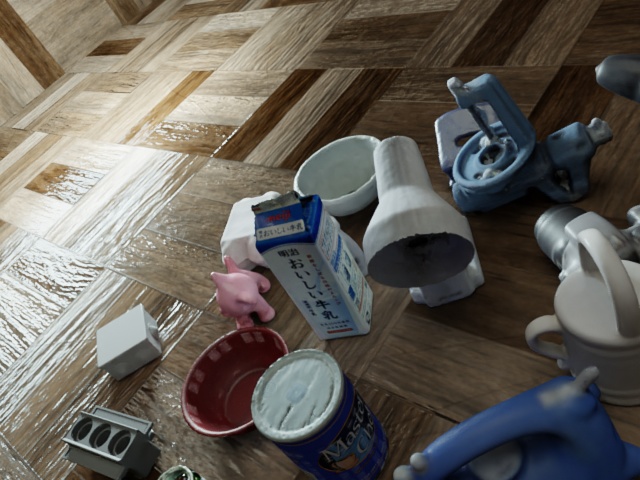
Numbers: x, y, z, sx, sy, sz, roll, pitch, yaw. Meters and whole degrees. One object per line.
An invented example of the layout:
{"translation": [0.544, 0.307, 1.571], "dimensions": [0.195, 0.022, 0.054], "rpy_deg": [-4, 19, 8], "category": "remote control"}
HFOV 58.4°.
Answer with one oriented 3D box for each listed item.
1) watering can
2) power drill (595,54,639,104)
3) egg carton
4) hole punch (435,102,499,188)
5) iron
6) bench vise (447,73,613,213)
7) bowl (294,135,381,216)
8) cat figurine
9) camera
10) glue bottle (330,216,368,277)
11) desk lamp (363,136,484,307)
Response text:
{"translation": [0.284, 0.062, 0.542], "dimensions": [0.173, 0.195, 0.100], "rpy_deg": [-33, 39, -2], "category": "watering can"}
{"translation": [0.421, -0.104, 0.619], "dimensions": [0.228, 0.209, 0.076], "rpy_deg": [19, 60, 43], "category": "power drill"}
{"translation": [-0.105, -0.015, 0.972], "dimensions": [0.107, 0.070, 0.150], "rpy_deg": [-12, 43, 22], "category": "egg carton"}
{"translation": [0.236, -0.145, 0.874], "dimensions": [0.108, 0.091, 0.101], "rpy_deg": [-13, 42, 21], "category": "hole punch"}
{"translation": [0.152, 0.201, 0.521], "dimensions": [0.258, 0.142, 0.118], "rpy_deg": [-27, 39, 5], "category": "iron"}
{"translation": [0.259, -0.142, 0.754], "dimensions": [0.207, 0.220, 0.121], "rpy_deg": [-24, 40, 9], "category": "bench vise"}
{"translation": [0.045, -0.095, 0.956], "dimensions": [0.167, 0.075, 0.167], "rpy_deg": [-18, 41, 16], "category": "bowl"}
{"translation": [-0.121, 0.074, 0.849], "dimensions": [0.067, 0.118, 0.127], "rpy_deg": [-28, 39, 5], "category": "cat figurine"}
{"translation": [0.321, 0.002, 0.657], "dimensions": [0.143, 0.101, 0.136], "rpy_deg": [-29, 39, 3], "category": "camera"}
{"translation": [0.007, 0.003, 0.798], "dimensions": [0.078, 0.174, 0.037], "rpy_deg": [-35, 39, -4], "category": "glue bottle"}
{"translation": [0.124, -0.009, 0.705], "dimensions": [0.117, 0.214, 0.203], "rpy_deg": [-18, 41, 16], "category": "desk lamp"}
